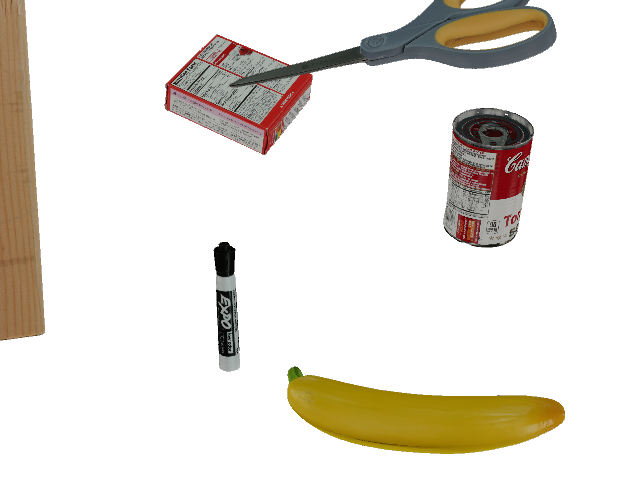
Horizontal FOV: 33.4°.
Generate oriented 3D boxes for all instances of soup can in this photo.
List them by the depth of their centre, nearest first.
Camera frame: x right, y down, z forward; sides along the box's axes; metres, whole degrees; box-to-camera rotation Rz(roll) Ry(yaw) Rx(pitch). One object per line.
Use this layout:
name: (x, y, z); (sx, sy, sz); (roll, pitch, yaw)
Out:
soup can: (0.143, -0.053, 0.919); (0.068, 0.102, 0.068); (1, 34, -1)

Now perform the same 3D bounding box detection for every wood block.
wood block: (-0.219, -0.049, 0.630); (0.090, 0.206, 0.090); (-6, 25, -22)

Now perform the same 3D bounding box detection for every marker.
marker: (-0.083, 0.058, 0.942); (0.020, 0.121, 0.020); (-1, 23, 0)

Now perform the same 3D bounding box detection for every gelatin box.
gelatin box: (-0.062, -0.111, 0.805); (0.089, 0.030, 0.073); (24, 51, 13)

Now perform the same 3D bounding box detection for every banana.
banana: (0.056, 0.111, 0.701); (0.198, 0.037, 0.069); (7, 32, 21)

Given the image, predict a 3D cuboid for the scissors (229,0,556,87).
scissors: (0.047, -0.132, 0.669); (0.202, 0.096, 0.016); (0, -44, 22)
